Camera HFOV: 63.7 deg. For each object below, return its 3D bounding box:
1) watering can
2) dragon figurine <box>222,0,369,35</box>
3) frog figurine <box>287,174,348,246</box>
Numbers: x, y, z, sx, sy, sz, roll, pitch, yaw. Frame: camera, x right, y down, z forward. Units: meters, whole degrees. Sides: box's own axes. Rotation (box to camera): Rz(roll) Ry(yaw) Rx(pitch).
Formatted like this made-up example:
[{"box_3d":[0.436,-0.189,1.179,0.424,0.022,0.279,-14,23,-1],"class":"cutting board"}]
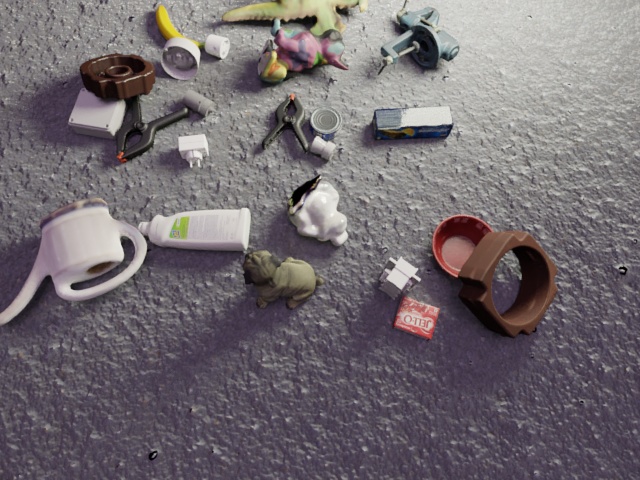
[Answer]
[{"box_3d":[-0.568,0.038,1.145,0.349,0.102,0.227,-22,72,-10],"class":"watering can"},{"box_3d":[-0.041,-0.622,1.427,0.411,0.121,0.244,-32,83,-4],"class":"dragon figurine"},{"box_3d":[0.004,-0.062,1.227,0.157,0.122,0.140,44,60,-25],"class":"frog figurine"}]
